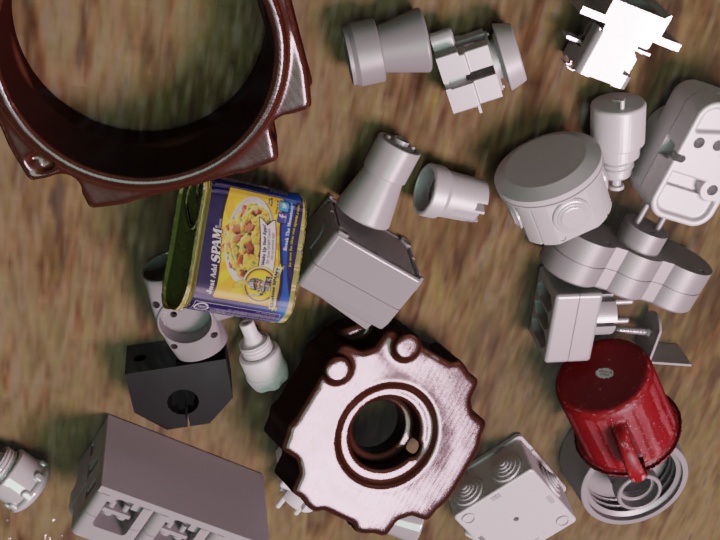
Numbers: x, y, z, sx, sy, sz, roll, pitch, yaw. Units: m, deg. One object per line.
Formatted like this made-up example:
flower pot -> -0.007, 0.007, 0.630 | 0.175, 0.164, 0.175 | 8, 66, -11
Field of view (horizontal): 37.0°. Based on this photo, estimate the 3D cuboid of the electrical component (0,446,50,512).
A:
electrical component -> -0.290, 0.165, 0.881 | 0.048, 0.048, 0.062 | -43, 111, 16

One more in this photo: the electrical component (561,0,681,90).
electrical component -> 0.179, -0.166, 0.760 | 0.081, 0.042, 0.063 | 16, 120, -17

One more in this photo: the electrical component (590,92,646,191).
electrical component -> 0.193, -0.096, 0.804 | 0.040, 0.040, 0.078 | -9, 122, -4

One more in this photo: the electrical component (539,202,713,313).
electrical component -> 0.218, -0.020, 0.847 | 0.138, 0.052, 0.073 | 15, 117, -17

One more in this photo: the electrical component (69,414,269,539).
electrical component -> -0.157, 0.195, 0.893 | 0.150, 0.089, 0.061 | 26, 113, -22

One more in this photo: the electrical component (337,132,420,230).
electrical component -> 0.016, -0.068, 0.793 | 0.044, 0.044, 0.065 | 21, 111, -20

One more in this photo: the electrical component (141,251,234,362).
electrical component -> -0.116, 0.023, 0.823 | 0.079, 0.044, 0.077 | -16, 122, 1

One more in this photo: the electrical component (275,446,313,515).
electrical component -> -0.044, 0.182, 0.928 | 0.066, 0.047, 0.076 | 27, 113, -23

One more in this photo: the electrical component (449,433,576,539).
electrical component -> 0.136, 0.210, 0.973 | 0.100, 0.048, 0.099 | -35, 120, 12

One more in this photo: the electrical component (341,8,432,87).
electrical component -> 0.018, -0.153, 0.740 | 0.055, 0.045, 0.045 | -12, 122, -1

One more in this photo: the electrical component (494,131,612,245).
electrical component -> 0.144, -0.061, 0.795 | 0.080, 0.080, 0.051 | -24, 126, 5

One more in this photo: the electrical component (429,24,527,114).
electrical component -> 0.085, -0.144, 0.756 | 0.055, 0.048, 0.066 | -17, 122, 10

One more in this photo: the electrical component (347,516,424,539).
electrical component -> 0.021, 0.217, 0.965 | 0.065, 0.044, 0.044 | 13, 118, -11

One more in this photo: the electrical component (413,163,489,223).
electrical component -> 0.069, -0.056, 0.809 | 0.046, 0.040, 0.040 | 11, 118, -21

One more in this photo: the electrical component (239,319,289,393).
electrical component -> -0.081, 0.066, 0.861 | 0.035, 0.035, 0.061 | -18, 120, 2

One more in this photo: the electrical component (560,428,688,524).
electrical component -> 0.241, 0.180, 0.965 | 0.108, 0.060, 0.108 | -4, 121, -7

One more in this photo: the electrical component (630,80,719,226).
electrical component -> 0.247, -0.090, 0.806 | 0.054, 0.059, 0.095 | 14, 117, -17

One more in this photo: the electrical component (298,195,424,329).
electrical component -> 0.000, 0.000, 0.818 | 0.096, 0.061, 0.061 | 29, 112, -23

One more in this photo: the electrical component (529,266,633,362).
electrical component -> 0.185, 0.035, 0.878 | 0.077, 0.047, 0.065 | -2, 122, -9
